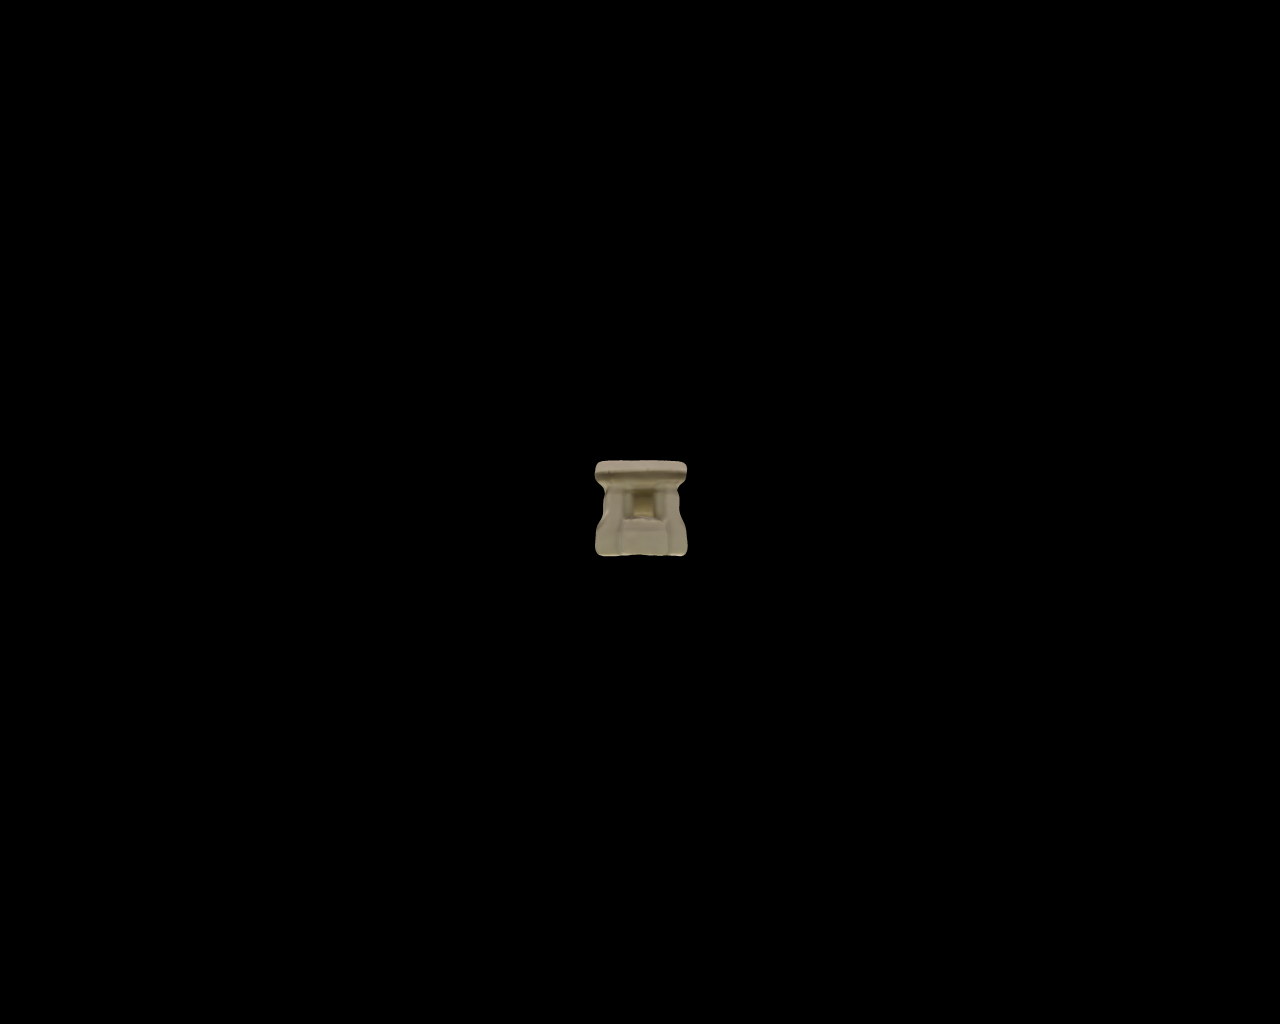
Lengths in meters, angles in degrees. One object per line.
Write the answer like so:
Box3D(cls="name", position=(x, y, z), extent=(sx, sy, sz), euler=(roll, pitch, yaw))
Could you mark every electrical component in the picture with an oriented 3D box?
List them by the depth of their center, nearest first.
Box3D(cls="electrical component", position=(0.001, -0.003, 0.650), extent=(0.058, 0.057, 0.078), euler=(0, -2, -4))
